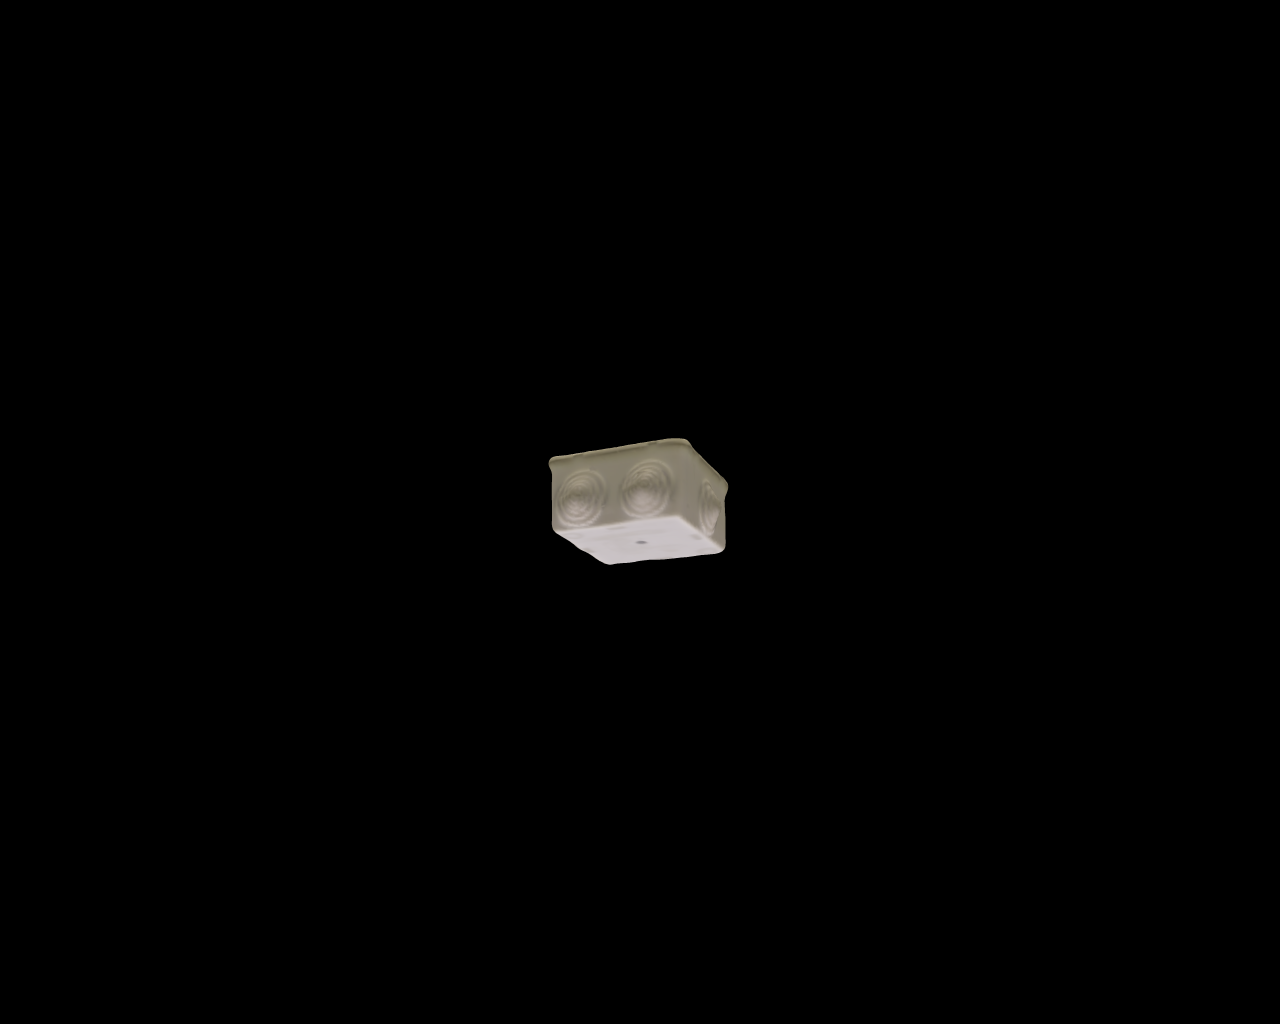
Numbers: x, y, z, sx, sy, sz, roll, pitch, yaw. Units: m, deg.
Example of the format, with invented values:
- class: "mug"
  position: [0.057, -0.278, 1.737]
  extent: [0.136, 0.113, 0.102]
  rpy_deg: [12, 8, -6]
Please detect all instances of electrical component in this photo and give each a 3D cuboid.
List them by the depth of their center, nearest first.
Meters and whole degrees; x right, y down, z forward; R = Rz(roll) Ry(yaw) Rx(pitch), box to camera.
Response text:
- class: "electrical component"
  position: [0.001, -0.003, 0.650]
  extent: [0.100, 0.048, 0.099]
  rpy_deg: [-7, -19, 20]
